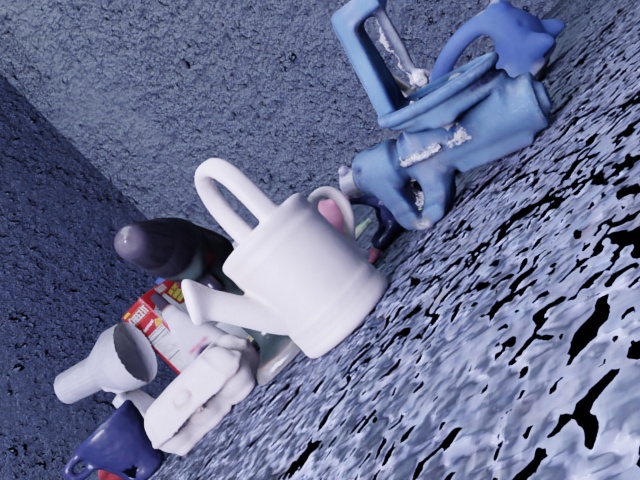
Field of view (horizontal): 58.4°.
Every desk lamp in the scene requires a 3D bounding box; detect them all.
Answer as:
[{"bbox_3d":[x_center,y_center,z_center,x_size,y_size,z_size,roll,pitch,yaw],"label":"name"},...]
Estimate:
[{"bbox_3d":[-0.363,0.284,1.040,0.203,0.213,0.118,-45,3,10],"label":"desk lamp"}]

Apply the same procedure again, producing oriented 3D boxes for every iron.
[{"bbox_3d":[0.233,-0.251,0.869,0.258,0.141,0.119,-43,3,45],"label":"iron"}]

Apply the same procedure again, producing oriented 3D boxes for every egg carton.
[{"bbox_3d":[-0.137,0.180,0.676,0.150,0.069,0.107,-45,2,8],"label":"egg carton"}]

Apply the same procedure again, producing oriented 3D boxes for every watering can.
[{"bbox_3d":[-0.045,0.009,0.510,0.100,0.194,0.173,-42,4,46],"label":"watering can"}]

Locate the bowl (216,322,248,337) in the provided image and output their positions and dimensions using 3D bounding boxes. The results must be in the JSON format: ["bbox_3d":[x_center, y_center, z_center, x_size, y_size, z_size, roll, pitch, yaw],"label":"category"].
[{"bbox_3d":[-0.136,0.151,1.108,0.167,0.075,0.167,-45,2,3],"label":"bowl"}]

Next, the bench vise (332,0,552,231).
[{"bbox_3d":[0.070,-0.125,0.537,0.207,0.220,0.121,-44,3,19],"label":"bench vise"}]

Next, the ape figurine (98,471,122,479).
[{"bbox_3d":[-0.323,0.338,0.902,0.078,0.092,0.076,-46,3,-28],"label":"ape figurine"}]

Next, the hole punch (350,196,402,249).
[{"bbox_3d":[0.078,-0.053,0.733,0.101,0.091,0.108,-45,2,3],"label":"hole punch"}]

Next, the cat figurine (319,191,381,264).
[{"bbox_3d":[0.006,0.002,0.683,0.067,0.118,0.127,-47,3,-39],"label":"cat figurine"}]

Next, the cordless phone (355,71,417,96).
[{"bbox_3d":[0.134,-0.177,0.748,0.094,0.185,0.148,-43,3,29],"label":"cordless phone"}]

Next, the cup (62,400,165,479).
[{"bbox_3d":[-0.260,0.281,0.742,0.118,0.095,0.091,-47,3,-37],"label":"cup"}]

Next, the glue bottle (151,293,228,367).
[{"bbox_3d":[-0.179,0.140,0.821,0.078,0.173,0.037,-45,3,-5],"label":"glue bottle"}]

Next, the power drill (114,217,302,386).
[{"bbox_3d":[-0.107,0.055,0.627,0.075,0.208,0.229,-45,2,2],"label":"power drill"}]
